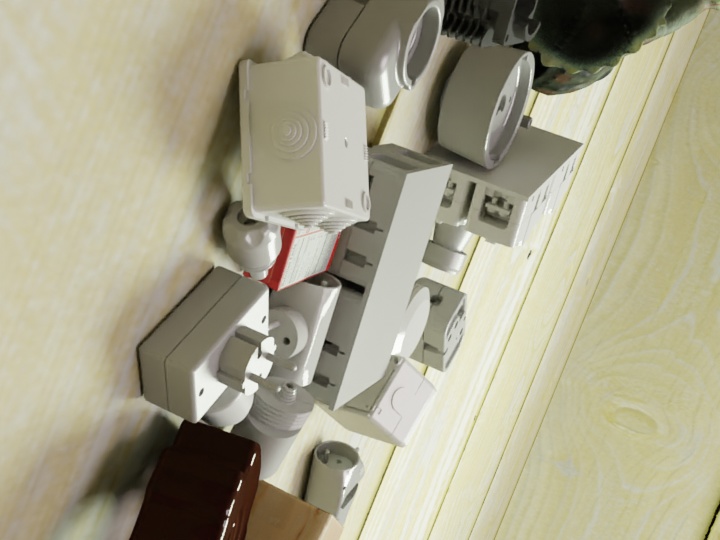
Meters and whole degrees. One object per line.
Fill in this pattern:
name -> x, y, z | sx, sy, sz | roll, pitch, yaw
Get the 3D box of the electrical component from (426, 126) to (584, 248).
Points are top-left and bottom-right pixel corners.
electrical component -> 0.134, -0.088, 1.036 | 0.186, 0.105, 0.060 | -39, 147, -56

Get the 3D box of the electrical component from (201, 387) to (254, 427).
electrical component -> -0.089, 0.082, 0.697 | 0.040, 0.040, 0.078 | -61, 164, -19

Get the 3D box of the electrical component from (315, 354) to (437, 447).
electrical component -> 0.011, 0.110, 0.936 | 0.061, 0.096, 0.061 | 44, 68, -33

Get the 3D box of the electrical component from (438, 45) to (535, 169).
electrical component -> 0.106, -0.150, 0.955 | 0.108, 0.060, 0.108 | -55, 158, -35

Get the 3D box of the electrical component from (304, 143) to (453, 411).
electrical component -> 0.000, 0.000, 0.826 | 0.105, 0.060, 0.186 | -22, 132, -66

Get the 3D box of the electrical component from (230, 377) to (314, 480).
electrical component -> -0.063, 0.105, 0.750 | 0.043, 0.043, 0.081 | -45, 167, -51

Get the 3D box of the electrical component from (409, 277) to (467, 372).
electrical component -> 0.071, 0.054, 1.098 | 0.053, 0.059, 0.095 | -57, 160, -30

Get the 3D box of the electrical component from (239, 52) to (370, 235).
electrical component -> -0.029, -0.072, 0.624 | 0.100, 0.048, 0.099 | 10, 77, -72

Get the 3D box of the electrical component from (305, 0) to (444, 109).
electrical component -> 0.014, -0.153, 0.687 | 0.095, 0.059, 0.053 | -59, 161, -25

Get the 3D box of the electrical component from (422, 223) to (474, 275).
electrical component -> 0.089, -0.028, 1.077 | 0.055, 0.045, 0.045 | -70, 162, 8

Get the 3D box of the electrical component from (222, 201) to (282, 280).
electrical component -> -0.065, -0.015, 0.661 | 0.035, 0.035, 0.061 | -58, 162, -29

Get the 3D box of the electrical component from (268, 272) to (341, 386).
electrical component -> -0.052, 0.042, 0.751 | 0.079, 0.044, 0.077 | -21, 131, -66

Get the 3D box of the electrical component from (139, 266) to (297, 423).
electrical component -> -0.075, 0.050, 0.640 | 0.083, 0.076, 0.047 | -51, 156, -42

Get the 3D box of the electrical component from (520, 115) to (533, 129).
electrical component -> 0.137, -0.152, 1.042 | 0.035, 0.061, 0.035 | -55, 158, -35

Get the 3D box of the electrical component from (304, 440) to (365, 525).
electrical component -> -0.020, 0.197, 1.028 | 0.079, 0.043, 0.077 | -40, 147, -56

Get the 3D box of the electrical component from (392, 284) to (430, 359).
electrical component -> 0.027, 0.045, 0.974 | 0.080, 0.051, 0.080 | -55, 158, -35
